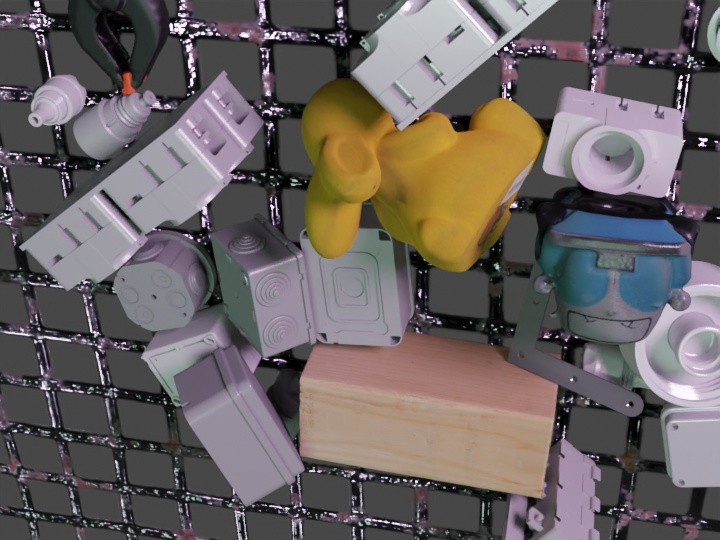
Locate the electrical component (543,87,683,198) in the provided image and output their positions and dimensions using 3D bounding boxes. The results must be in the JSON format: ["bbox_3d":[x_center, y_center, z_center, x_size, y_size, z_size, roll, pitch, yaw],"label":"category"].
[{"bbox_3d":[0.181,-0.090,0.772,0.089,0.055,0.050,13,124,7],"label":"electrical component"}]

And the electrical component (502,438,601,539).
[{"bbox_3d":[0.167,0.206,0.921,0.079,0.121,0.063,37,121,-9],"label":"electrical component"}]

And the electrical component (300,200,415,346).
[{"bbox_3d":[0.000,0.000,0.878,0.078,0.057,0.113,2,121,14],"label":"electrical component"}]

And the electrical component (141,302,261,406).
[{"bbox_3d":[-0.143,0.074,0.961,0.096,0.061,0.061,-18,117,26],"label":"electrical component"}]

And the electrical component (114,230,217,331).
[{"bbox_3d":[-0.170,0.010,0.935,0.080,0.051,0.080,7,123,11],"label":"electrical component"}]

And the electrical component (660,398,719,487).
[{"bbox_3d":[0.306,0.131,0.875,0.113,0.057,0.078,-5,120,18],"label":"electrical component"}]

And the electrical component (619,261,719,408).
[{"bbox_3d":[0.256,0.053,0.819,0.108,0.060,0.108,1,106,2],"label":"electrical component"}]

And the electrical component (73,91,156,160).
[{"bbox_3d":[-0.196,-0.120,0.867,0.078,0.040,0.040,-28,110,28],"label":"electrical component"}]

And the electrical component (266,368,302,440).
[{"bbox_3d":[-0.069,0.126,0.984,0.043,0.043,0.081,27,124,-2],"label":"electrical component"}]

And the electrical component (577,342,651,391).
[{"bbox_3d":[0.211,0.084,0.880,0.062,0.043,0.043,10,123,8],"label":"electrical component"}]

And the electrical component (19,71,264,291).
[{"bbox_3d":[-0.169,-0.066,0.855,0.186,0.105,0.060,-31,109,29],"label":"electrical component"}]

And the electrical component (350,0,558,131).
[{"bbox_3d":[0.082,-0.189,0.709,0.060,0.105,0.186,45,122,-13],"label":"electrical component"}]

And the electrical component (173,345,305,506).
[{"bbox_3d":[-0.100,0.128,0.894,0.057,0.078,0.113,-30,120,-4],"label":"electrical component"}]

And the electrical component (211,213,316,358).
[{"bbox_3d":[-0.081,0.014,0.885,0.048,0.100,0.099,-20,123,-21],"label":"electrical component"}]

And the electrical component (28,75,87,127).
[{"bbox_3d":[-0.246,-0.132,0.861,0.035,0.061,0.035,7,122,11],"label":"electrical component"}]
